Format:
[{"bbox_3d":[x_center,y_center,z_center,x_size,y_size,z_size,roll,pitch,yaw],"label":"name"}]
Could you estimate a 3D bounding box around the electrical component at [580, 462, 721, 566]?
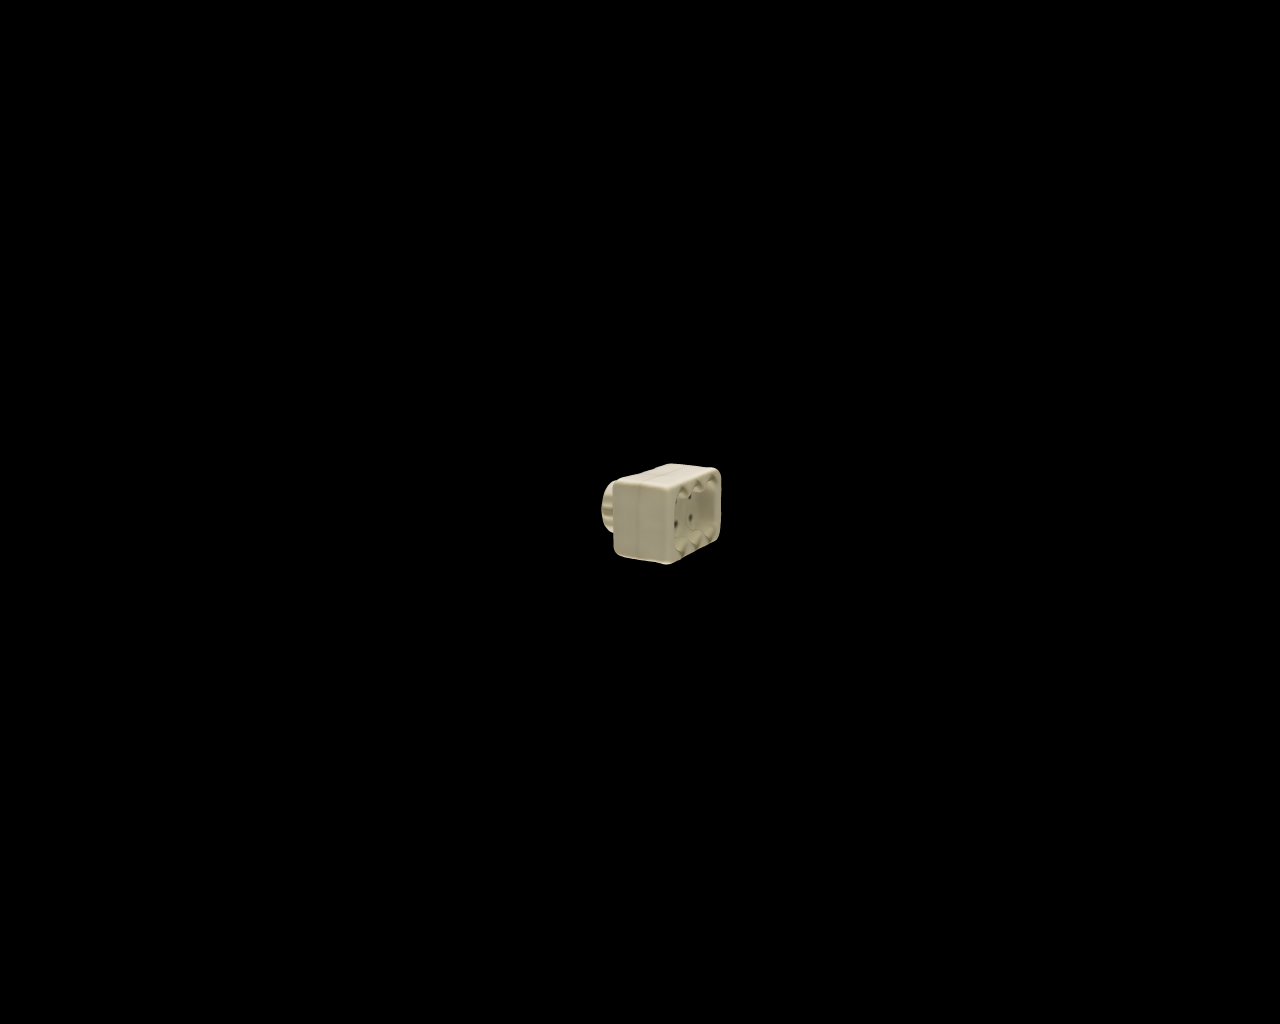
[{"bbox_3d":[0.001,-0.003,0.650,0.077,0.047,0.066,8,16,31],"label":"electrical component"}]
